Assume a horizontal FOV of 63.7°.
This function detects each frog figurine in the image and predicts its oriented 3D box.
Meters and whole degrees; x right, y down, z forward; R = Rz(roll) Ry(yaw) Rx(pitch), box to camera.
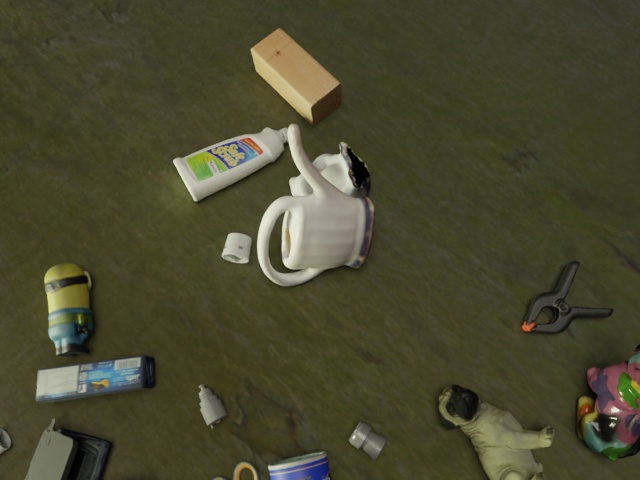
[{"bbox_3d":[0.022,-0.115,1.085,0.157,0.123,0.138,-30,78,30],"label":"frog figurine"}]

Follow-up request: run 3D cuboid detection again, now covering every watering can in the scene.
[{"bbox_3d":[0.003,-0.048,0.960,0.224,0.340,0.106,-1,36,-22],"label":"watering can"}]
